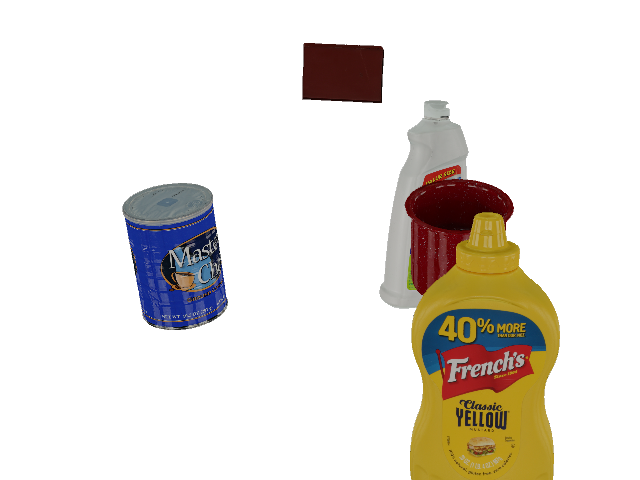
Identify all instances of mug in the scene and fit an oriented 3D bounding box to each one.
[{"bbox_3d":[0.128,0.008,0.930,0.093,0.081,0.117,-22,37,-27],"label":"mug"}]

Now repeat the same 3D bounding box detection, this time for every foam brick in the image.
[{"bbox_3d":[0.021,-0.160,1.021,0.078,0.051,0.053,3,14,1],"label":"foam brick"}]

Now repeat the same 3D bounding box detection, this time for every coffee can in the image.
[{"bbox_3d":[-0.166,0.017,1.233,0.103,0.140,0.103,-5,26,2],"label":"coffee can"}]

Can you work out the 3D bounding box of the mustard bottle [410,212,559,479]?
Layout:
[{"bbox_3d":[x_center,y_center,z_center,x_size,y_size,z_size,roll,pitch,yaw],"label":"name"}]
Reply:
[{"bbox_3d":[0.108,0.076,0.705,0.096,0.192,0.058,2,16,11],"label":"mustard bottle"}]

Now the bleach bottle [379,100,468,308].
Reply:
[{"bbox_3d":[0.129,-0.046,1.316,0.102,0.251,0.068,-4,17,-17],"label":"bleach bottle"}]
